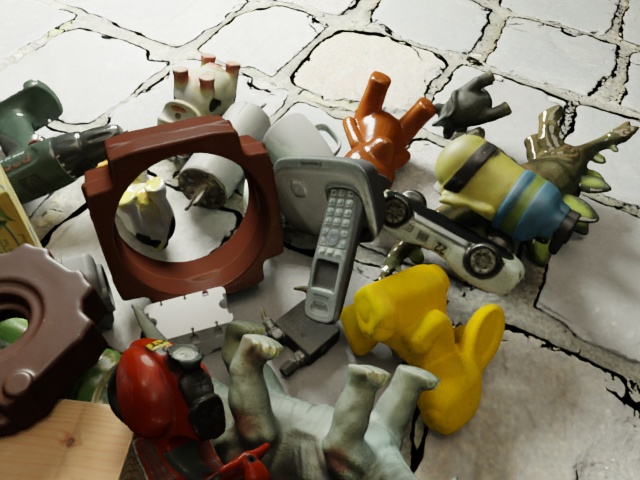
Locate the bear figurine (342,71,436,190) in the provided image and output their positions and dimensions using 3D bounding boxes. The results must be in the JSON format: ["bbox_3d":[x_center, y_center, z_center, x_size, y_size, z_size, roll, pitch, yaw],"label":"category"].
[{"bbox_3d":[0.084,-0.139,0.769,0.120,0.132,0.196,29,33,-5],"label":"bear figurine"}]

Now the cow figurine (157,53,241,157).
[{"bbox_3d":[-0.193,-0.204,0.839,0.086,0.127,0.195,15,35,8],"label":"cow figurine"}]

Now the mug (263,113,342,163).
[{"bbox_3d":[-0.014,-0.128,0.805,0.109,0.080,0.107,-25,67,-30],"label":"mug"}]

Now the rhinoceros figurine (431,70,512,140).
[{"bbox_3d":[0.227,-0.197,0.826,0.112,0.190,0.073,-29,93,12],"label":"rhinoceros figurine"}]

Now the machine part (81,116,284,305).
[{"bbox_3d":[-0.152,-0.031,0.620,0.201,0.200,0.087,-18,32,-18],"label":"machine part"}]

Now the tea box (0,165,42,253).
[{"bbox_3d":[-0.374,0.002,0.601,0.098,0.169,0.068,-24,55,-21],"label":"tea box"}]

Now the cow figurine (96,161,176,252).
[{"bbox_3d":[-0.246,-0.053,0.720,0.068,0.098,0.168,-31,39,-20],"label":"cow figurine"}]

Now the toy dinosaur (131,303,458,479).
[{"bbox_3d":[-0.024,0.189,0.497,0.405,0.131,0.192,11,84,25],"label":"toy dinosaur"}]

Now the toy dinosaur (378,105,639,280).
[{"bbox_3d":[0.260,-0.060,0.746,0.471,0.105,0.199,-24,58,-9],"label":"toy dinosaur"}]

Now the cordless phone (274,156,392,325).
[{"bbox_3d":[-0.002,-0.002,0.621,0.147,0.088,0.184,9,82,40],"label":"cordless phone"}]

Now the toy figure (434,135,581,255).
[{"bbox_3d":[0.224,-0.059,0.650,0.180,0.089,0.082,32,18,22],"label":"toy figure"}]

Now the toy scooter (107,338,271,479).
[{"bbox_3d":[-0.100,0.157,0.433,0.075,0.135,0.184,-13,77,-48],"label":"toy scooter"}]

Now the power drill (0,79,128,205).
[{"bbox_3d":[-0.393,-0.140,0.762,0.232,0.085,0.207,-31,57,-4],"label":"power drill"}]

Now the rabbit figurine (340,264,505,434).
[{"bbox_3d":[0.121,0.120,0.592,0.162,0.121,0.173,-13,65,-27],"label":"rabbit figurine"}]

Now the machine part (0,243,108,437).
[{"bbox_3d":[-0.290,0.083,0.489,0.179,0.056,0.179,2,51,-3],"label":"machine part"}]

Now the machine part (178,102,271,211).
[{"bbox_3d":[-0.137,-0.128,0.791,0.079,0.079,0.243,15,50,9],"label":"machine part"}]

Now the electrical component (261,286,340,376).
[{"bbox_3d":[-0.022,0.099,0.624,0.102,0.045,0.078,-29,56,-26],"label":"electrical component"}]

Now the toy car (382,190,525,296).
[{"bbox_3d":[0.147,-0.004,0.642,0.202,0.056,0.073,31,24,19],"label":"toy car"}]
